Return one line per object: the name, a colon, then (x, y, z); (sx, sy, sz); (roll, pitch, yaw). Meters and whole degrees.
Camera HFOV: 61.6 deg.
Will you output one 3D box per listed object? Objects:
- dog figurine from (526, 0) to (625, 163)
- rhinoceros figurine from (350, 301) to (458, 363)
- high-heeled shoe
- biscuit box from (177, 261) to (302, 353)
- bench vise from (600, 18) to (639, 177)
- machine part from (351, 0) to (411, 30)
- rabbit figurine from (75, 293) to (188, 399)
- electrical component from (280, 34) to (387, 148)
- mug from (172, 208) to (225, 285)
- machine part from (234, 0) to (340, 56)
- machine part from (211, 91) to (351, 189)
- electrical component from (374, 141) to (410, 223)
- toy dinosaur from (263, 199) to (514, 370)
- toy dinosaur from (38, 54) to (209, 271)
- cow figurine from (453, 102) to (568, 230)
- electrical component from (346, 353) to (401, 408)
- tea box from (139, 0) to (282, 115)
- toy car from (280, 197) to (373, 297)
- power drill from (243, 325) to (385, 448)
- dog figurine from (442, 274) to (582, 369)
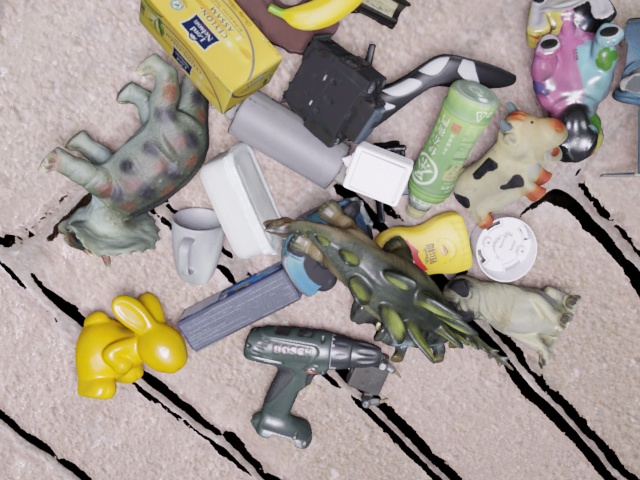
dog figurine: (0.360, -0.220, 0.775); (0.109, 0.191, 0.219); (-6, 139, 18)
rhinoceros figurine: (0.141, 0.136, 0.876); (0.190, 0.112, 0.073); (14, 137, -20)
high-heeled shoe: (0.151, -0.198, 0.784); (0.249, 0.086, 0.145); (10, 109, 0)
biscuit box: (-0.128, 0.106, 0.879); (0.203, 0.059, 0.062); (-27, 105, 7)
bench vise: (0.468, -0.188, 0.746); (0.129, 0.224, 0.240); (6, 120, 29)
machine part: (0.097, -0.371, 0.743); (0.084, 0.039, 0.138); (16, 105, -14)
rabbit figurine: (-0.291, 0.167, 0.864); (0.173, 0.122, 0.162); (-3, 86, 19)
electrical component: (0.024, -0.196, 0.735); (0.134, 0.058, 0.114); (42, 129, 12)
mug: (-0.190, 0.019, 0.829); (0.081, 0.110, 0.107); (7, 119, -2)
machine part: (-0.040, -0.347, 0.740); (0.179, 0.056, 0.179); (-1, 107, -3)
machine part: (-0.045, -0.149, 0.792); (0.243, 0.079, 0.079); (30, 104, -10)
electrical component: (0.107, -0.088, 0.818); (0.048, 0.075, 0.119); (-7, 104, 1)
toy dinosaur: (0.112, 0.076, 0.740); (0.471, 0.199, 0.105); (27, 107, -37)
toy dinosaur: (-0.242, -0.122, 0.773); (0.405, 0.131, 0.192); (-43, 113, 2)
cow figurine: (0.270, -0.110, 0.778); (0.127, 0.085, 0.195); (41, 141, -8)
electrical component: (0.091, 0.240, 0.938); (0.078, 0.045, 0.102); (25, 105, -11)
tea box: (-0.144, -0.265, 0.708); (0.169, 0.068, 0.098); (48, 63, -4)
toy car: (-0.002, -0.002, 0.823); (0.161, 0.103, 0.109); (-45, 131, -13)
power drill: (-0.025, 0.246, 0.912); (0.232, 0.086, 0.207); (14, 112, -1)
dog figurine: (0.311, 0.102, 0.889); (0.191, 0.172, 0.121); (28, 103, 24)
